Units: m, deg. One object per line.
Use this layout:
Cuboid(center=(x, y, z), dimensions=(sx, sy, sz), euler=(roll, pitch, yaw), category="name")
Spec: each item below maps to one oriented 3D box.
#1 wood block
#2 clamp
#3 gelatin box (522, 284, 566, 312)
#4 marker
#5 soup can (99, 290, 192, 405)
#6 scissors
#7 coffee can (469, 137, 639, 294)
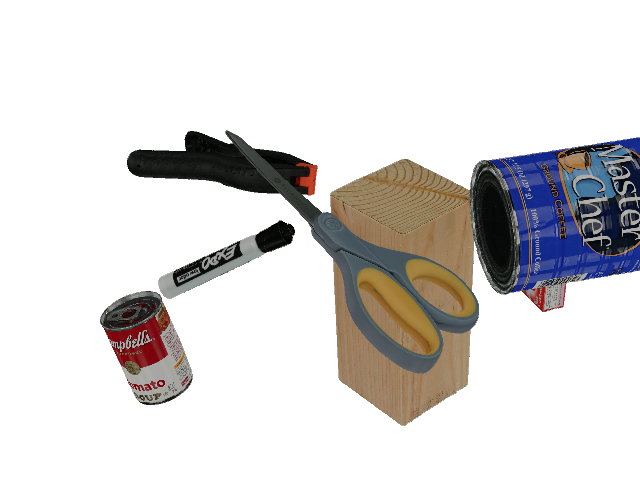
Cuboid(center=(0.073, 0.046, 0.942), dimensions=(0.090, 0.206, 0.091), euler=(-26, 40, -31), category="wood block")
Cuboid(center=(-0.090, -0.069, 0.988), dimensions=(0.172, 0.039, 0.120), euler=(13, 26, 29), category="clamp")
Cuboid(center=(0.234, 0.020, 1.144), dimensions=(0.030, 0.089, 0.073), euler=(-11, 29, -17), category="gelatin box")
Cuboid(center=(-0.071, 0.015, 0.811), dimensions=(0.121, 0.020, 0.020), euler=(-24, -10, 24), category="marker")
Cuboid(center=(-0.183, 0.114, 1.127), dimensions=(0.068, 0.102, 0.068), euler=(-14, 28, 7), category="soup can")
Cuboid(center=(0.024, -0.003, 0.655), dimensions=(0.096, 0.202, 0.016), euler=(-7, -40, -36), category="scissors")
Cuboid(center=(0.195, -0.020, 0.805), dimensions=(0.140, 0.103, 0.103), euler=(-9, 1, -8), category="coffee can")
